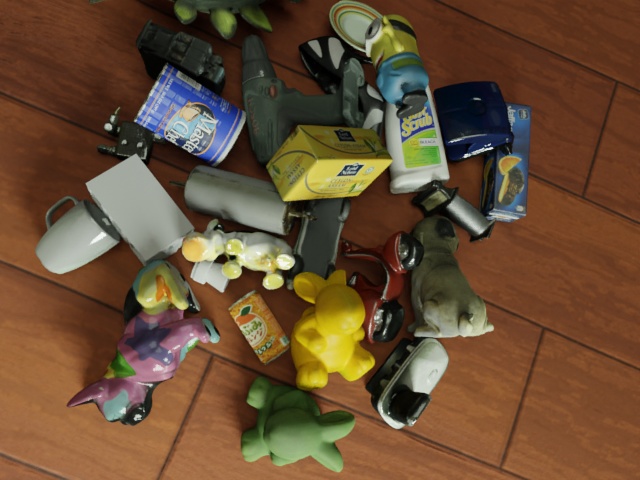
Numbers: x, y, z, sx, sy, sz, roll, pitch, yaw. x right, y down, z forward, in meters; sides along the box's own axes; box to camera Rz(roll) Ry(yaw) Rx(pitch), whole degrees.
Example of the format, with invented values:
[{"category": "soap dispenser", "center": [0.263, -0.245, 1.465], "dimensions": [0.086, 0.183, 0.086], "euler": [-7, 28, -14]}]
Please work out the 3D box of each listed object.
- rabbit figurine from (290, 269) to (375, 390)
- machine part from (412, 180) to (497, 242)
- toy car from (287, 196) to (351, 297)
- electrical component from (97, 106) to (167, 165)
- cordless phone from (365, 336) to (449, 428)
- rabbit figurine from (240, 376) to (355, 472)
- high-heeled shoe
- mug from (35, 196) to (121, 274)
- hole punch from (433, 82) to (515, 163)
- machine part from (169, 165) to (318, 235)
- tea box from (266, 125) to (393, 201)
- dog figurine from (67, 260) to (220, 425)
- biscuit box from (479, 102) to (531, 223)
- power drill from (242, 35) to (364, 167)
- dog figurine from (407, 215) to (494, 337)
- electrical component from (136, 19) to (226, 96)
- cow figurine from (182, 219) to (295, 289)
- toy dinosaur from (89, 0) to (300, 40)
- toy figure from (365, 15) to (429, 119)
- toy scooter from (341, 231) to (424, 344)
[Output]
[{"category": "rabbit figurine", "center": [0.023, 0.116, 0.778], "dimensions": [0.122, 0.173, 0.162], "euler": [-2, 58, -13]}, {"category": "machine part", "center": [0.229, -0.047, 0.910], "dimensions": [0.139, 0.084, 0.039], "euler": [31, 52, -9]}, {"category": "toy car", "center": [-0.002, -0.003, 0.877], "dimensions": [0.073, 0.056, 0.201], "euler": [16, 79, -11]}, {"category": "electrical component", "center": [-0.304, -0.168, 0.875], "dimensions": [0.102, 0.045, 0.078], "euler": [16, 76, -4]}, {"category": "cordless phone", "center": [0.144, 0.207, 0.790], "dimensions": [0.089, 0.184, 0.146], "euler": [40, 78, 6]}, {"category": "rabbit figurine", "center": [-0.037, 0.276, 0.761], "dimensions": [0.159, 0.170, 0.121], "euler": [18, 78, -3]}, {"category": "high-heeled shoe", "center": [0.030, -0.233, 0.910], "dimensions": [0.145, 0.086, 0.248], "euler": [5, 72, -8]}, {"category": "mug", "center": [-0.381, -0.008, 0.819], "dimensions": [0.107, 0.081, 0.109], "euler": [-40, 85, -5]}, {"category": "hole punch", "center": [0.254, -0.205, 0.901], "dimensions": [0.116, 0.092, 0.142], "euler": [-17, 67, 22]}, {"category": "machine part", "center": [-0.121, -0.063, 0.841], "dimensions": [0.243, 0.079, 0.079], "euler": [14, 78, 12]}, {"category": "tea box", "center": [0.017, -0.115, 0.812], "dimensions": [0.169, 0.098, 0.068], "euler": [-8, 64, -43]}, {"category": "dog figurine", "center": [-0.272, 0.157, 0.789], "dimensions": [0.219, 0.108, 0.191], "euler": [-33, 86, -9]}, {"category": "biscuit box", "center": [0.325, -0.136, 0.940], "dimensions": [0.063, 0.059, 0.202], "euler": [8, 78, -5]}, {"category": "power drill", "center": [-0.035, -0.239, 0.873], "dimensions": [0.207, 0.086, 0.232], "euler": [-3, 86, 17]}, {"category": "dog figurine", "center": [0.195, 0.051, 0.837], "dimensions": [0.121, 0.172, 0.190], "euler": [-2, 87, -19]}, {"category": "electrical component", "center": [-0.219, -0.283, 0.872], "dimensions": [0.134, 0.115, 0.058], "euler": [23, 79, -1]}, {"category": "cow figurine", "center": [-0.126, 0.011, 0.833], "dimensions": [0.167, 0.098, 0.068], "euler": [17, 115, -13]}, {"category": "toy dinosaur", "center": [-0.143, -0.428, 0.892], "dimensions": [0.471, 0.105, 0.199], "euler": [-25, 69, -28]}, {"category": "toy figure", "center": [0.129, -0.284, 0.877], "dimensions": [0.089, 0.082, 0.180], "euler": [2, 61, -40]}, {"category": "toy scooter", "center": [0.080, 0.065, 0.858], "dimensions": [0.135, 0.075, 0.183], "euler": [19, 94, 29]}]
